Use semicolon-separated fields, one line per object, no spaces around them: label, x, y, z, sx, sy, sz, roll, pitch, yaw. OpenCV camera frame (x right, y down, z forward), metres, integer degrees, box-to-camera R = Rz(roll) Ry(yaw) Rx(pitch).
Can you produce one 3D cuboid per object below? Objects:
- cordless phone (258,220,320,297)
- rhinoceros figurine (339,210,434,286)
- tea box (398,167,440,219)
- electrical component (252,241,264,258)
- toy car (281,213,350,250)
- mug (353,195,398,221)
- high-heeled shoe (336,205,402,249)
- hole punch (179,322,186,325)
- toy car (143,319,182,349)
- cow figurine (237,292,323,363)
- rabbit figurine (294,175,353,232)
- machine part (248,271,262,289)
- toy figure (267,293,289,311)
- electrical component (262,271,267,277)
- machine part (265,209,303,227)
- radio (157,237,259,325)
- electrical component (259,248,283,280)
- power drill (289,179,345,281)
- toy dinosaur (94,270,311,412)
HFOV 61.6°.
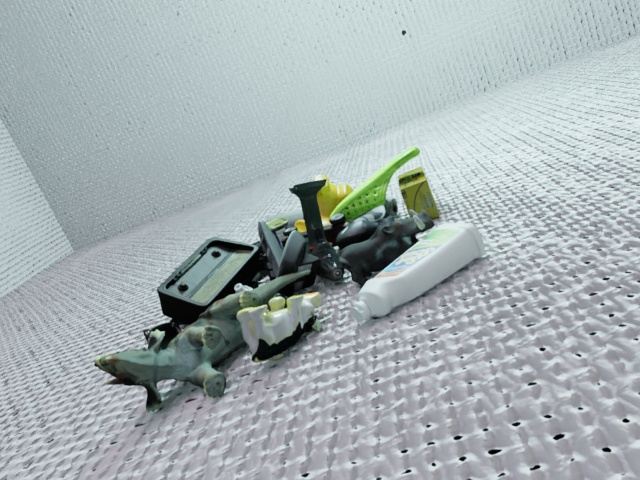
cordless phone;-0.082;0.013;1.118;0.089;0.184;0.146;-20;-28;-20
rhinoceros figurine;0.129;0.011;1.013;0.190;0.112;0.073;-28;11;12
tea box;0.235;-0.108;1.294;0.068;0.098;0.170;-20;16;11
electrical component;-0.197;0.048;1.414;0.115;0.058;0.134;-28;4;-8
toy car;-0.003;-0.004;1.295;0.202;0.089;0.053;-14;20;33
mug;0.137;-0.077;1.366;0.107;0.080;0.109;-3;19;31
high-heeled shoe;0.094;-0.015;1.164;0.145;0.086;0.249;-22;0;-4
hole punch;-0.276;0.141;1.232;0.116;0.092;0.142;12;22;13
toy car;-0.303;0.206;1.072;0.073;0.056;0.202;-22;15;-21
cow figurine;-0.053;0.141;0.893;0.167;0.098;0.068;-11;-3;-44
rabbit figurine;0.002;-0.061;1.409;0.162;0.122;0.173;-36;44;39
machine part;-0.169;0.108;1.254;0.084;0.039;0.139;-27;15;16
toy figure;-0.133;0.139;1.059;0.154;0.057;0.064;-22;54;-3
electrical component;-0.140;0.075;1.347;0.063;0.021;0.094;-28;14;-18
machine part;-0.081;-0.048;1.580;0.243;0.079;0.079;-7;21;43
radio;-0.237;0.085;1.163;0.131;0.073;0.229;14;35;18
electrical component;-0.100;0.056;1.232;0.119;0.074;0.048;-4;21;23
power drill;-0.002;-0.024;1.149;0.086;0.207;0.232;-18;7;-10
toy dinosaur;-0.188;0.166;0.943;0.192;0.131;0.405;-10;14;40
